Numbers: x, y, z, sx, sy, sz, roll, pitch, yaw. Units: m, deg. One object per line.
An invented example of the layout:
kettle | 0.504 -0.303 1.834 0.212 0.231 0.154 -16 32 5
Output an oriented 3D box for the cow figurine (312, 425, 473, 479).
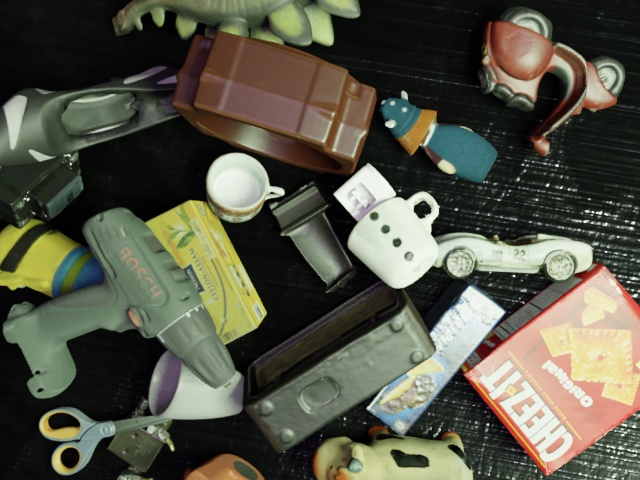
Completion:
cow figurine | 0.087 0.279 0.649 0.195 0.127 0.085 6 90 0

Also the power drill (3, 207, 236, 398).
power drill | -0.227 0.097 0.591 0.207 0.086 0.232 -28 90 15

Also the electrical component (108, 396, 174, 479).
electrical component | -0.233 0.267 0.702 0.078 0.045 0.102 37 94 -1

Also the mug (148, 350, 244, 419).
mug | -0.153 0.189 0.673 0.107 0.109 0.081 23 54 -32

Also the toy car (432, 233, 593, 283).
toy car | 0.222 0.017 0.657 0.202 0.073 0.056 2 96 2

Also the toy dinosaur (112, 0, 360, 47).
toy dinosaur | -0.042 -0.325 0.642 0.472 0.105 0.198 -18 99 12

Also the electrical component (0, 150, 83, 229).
electrical component | -0.365 -0.083 0.660 0.134 0.058 0.115 29 57 1

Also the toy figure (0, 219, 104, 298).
toy figure | -0.320 0.036 0.679 0.180 0.082 0.089 19 82 6

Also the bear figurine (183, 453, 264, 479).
bear figurine | -0.152 0.368 0.665 0.120 0.132 0.196 37 88 2

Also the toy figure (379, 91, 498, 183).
toy figure | 0.140 -0.124 0.662 0.154 0.064 0.057 30 130 5

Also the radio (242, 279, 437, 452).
radio | 0.018 0.141 0.639 0.229 0.131 0.073 -34 101 4

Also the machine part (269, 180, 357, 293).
machine part | -0.001 -0.002 0.684 0.084 0.039 0.139 -29 90 -2

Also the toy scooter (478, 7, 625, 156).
toy scooter | 0.263 -0.184 0.648 0.184 0.075 0.135 28 95 -4

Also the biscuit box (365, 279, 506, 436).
biscuit box | 0.140 0.142 0.672 0.059 0.063 0.202 38 94 -1

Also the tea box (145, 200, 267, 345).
tea box | -0.137 0.040 0.661 0.068 0.098 0.169 -28 90 3

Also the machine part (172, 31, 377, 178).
machine part | -0.044 -0.143 0.597 0.201 0.201 0.087 17 91 1

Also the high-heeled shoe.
high-heeled shoe | -0.250 -0.134 0.617 0.145 0.249 0.086 19 137 20
